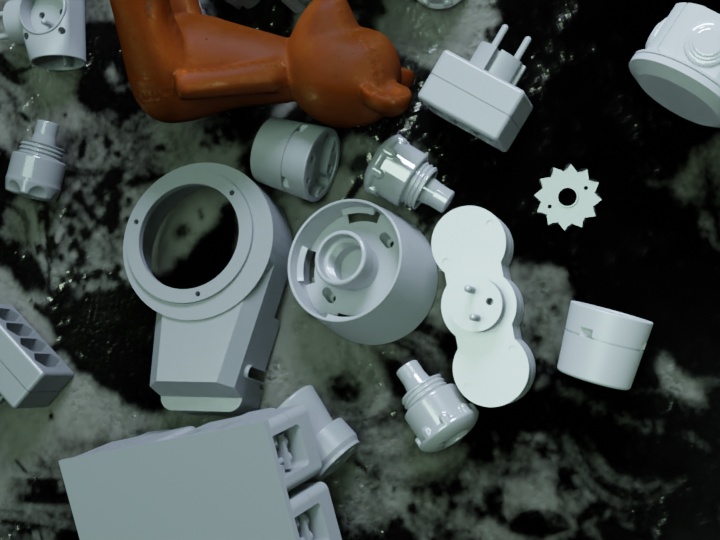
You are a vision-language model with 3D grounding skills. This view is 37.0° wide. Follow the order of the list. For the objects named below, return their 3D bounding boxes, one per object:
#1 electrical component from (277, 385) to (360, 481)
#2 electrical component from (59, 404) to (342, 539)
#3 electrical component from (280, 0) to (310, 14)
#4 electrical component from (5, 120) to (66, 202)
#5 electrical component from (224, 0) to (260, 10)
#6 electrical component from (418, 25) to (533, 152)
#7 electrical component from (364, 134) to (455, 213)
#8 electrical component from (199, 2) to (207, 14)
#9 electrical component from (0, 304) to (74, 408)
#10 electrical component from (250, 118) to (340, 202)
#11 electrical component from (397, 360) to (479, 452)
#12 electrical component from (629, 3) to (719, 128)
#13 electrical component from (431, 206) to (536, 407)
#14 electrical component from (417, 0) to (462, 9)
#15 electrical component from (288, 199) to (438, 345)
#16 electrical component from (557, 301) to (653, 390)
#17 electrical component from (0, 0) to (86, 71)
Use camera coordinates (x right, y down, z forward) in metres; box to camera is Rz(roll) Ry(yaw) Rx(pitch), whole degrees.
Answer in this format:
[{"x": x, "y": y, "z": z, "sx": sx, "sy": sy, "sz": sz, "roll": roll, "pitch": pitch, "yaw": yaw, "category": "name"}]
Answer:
[{"x": -0.033, "y": 0.117, "z": 0.772, "sx": 0.045, "sy": 0.045, "sz": 0.055, "roll": -47, "pitch": 75, "yaw": 8, "category": "electrical component"}, {"x": -0.112, "y": 0.164, "z": 0.760, "sx": 0.186, "sy": 0.060, "sz": 0.105, "roll": -15, "pitch": 91, "yaw": 29, "category": "electrical component"}, {"x": -0.059, "y": -0.247, "z": 0.805, "sx": 0.050, "sy": 0.056, "sz": 0.089, "roll": -34, "pitch": 77, "yaw": 11, "category": "electrical component"}, {"x": -0.255, "y": -0.088, "z": 0.856, "sx": 0.043, "sy": 0.043, "sz": 0.062, "roll": 12, "pitch": 87, "yaw": 17, "category": "electrical component"}, {"x": -0.097, "y": -0.221, "z": 0.818, "sx": 0.040, "sy": 0.046, "sz": 0.040, "roll": -1, "pitch": 85, "yaw": 16, "category": "electrical component"}, {"x": 0.091, "y": -0.134, "z": 0.755, "sx": 0.066, "sy": 0.047, "sz": 0.076, "roll": 32, "pitch": 95, "yaw": 16, "category": "electrical component"}, {"x": 0.037, "y": -0.064, "z": 0.768, "sx": 0.062, "sy": 0.048, "sz": 0.048, "roll": 32, "pitch": 95, "yaw": 9, "category": "electrical component"}, {"x": -0.136, "y": -0.194, "z": 0.832, "sx": 0.044, "sy": 0.044, "sz": 0.065, "roll": -34, "pitch": 82, "yaw": 11, "category": "electrical component"}, {"x": -0.286, "y": 0.081, "z": 0.849, "sx": 0.083, "sy": 0.047, "sz": 0.075, "roll": 44, "pitch": 97, "yaw": 15, "category": "electrical component"}, {"x": -0.048, "y": -0.082, "z": 0.789, "sx": 0.047, "sy": 0.055, "sz": 0.055, "roll": 17, "pitch": 91, "yaw": 21, "category": "electrical component"}, {"x": 0.049, "y": 0.092, "z": 0.751, "sx": 0.048, "sy": 0.048, "sz": 0.062, "roll": -38, "pitch": 69, "yaw": 10, "category": "electrical component"}, {"x": 0.221, "y": -0.131, "z": 0.700, "sx": 0.080, "sy": 0.080, "sz": 0.051, "roll": 33, "pitch": 90, "yaw": 16, "category": "electrical component"}, {"x": 0.081, "y": 0.024, "z": 0.731, "sx": 0.052, "sy": 0.074, "sz": 0.138, "roll": -11, "pitch": 82, "yaw": 15, "category": "electrical component"}, {"x": 0.053, "y": -0.216, "z": 0.765, "sx": 0.048, "sy": 0.062, "sz": 0.048, "roll": -1, "pitch": 85, "yaw": 16, "category": "electrical component"}, {"x": 0.000, "y": 0.000, "z": 0.775, "sx": 0.099, "sy": 0.064, "sz": 0.099, "roll": -7, "pitch": 72, "yaw": 24, "category": "electrical component"}, {"x": 0.162, "y": 0.050, "z": 0.716, "sx": 0.055, "sy": 0.055, "sz": 0.047, "roll": 16, "pitch": 94, "yaw": 17, "category": "electrical component"}, {"x": -0.260, "y": -0.202, "z": 0.866, "sx": 0.079, "sy": 0.044, "sz": 0.077, "roll": -5, "pitch": 84, "yaw": 17, "category": "electrical component"}]
